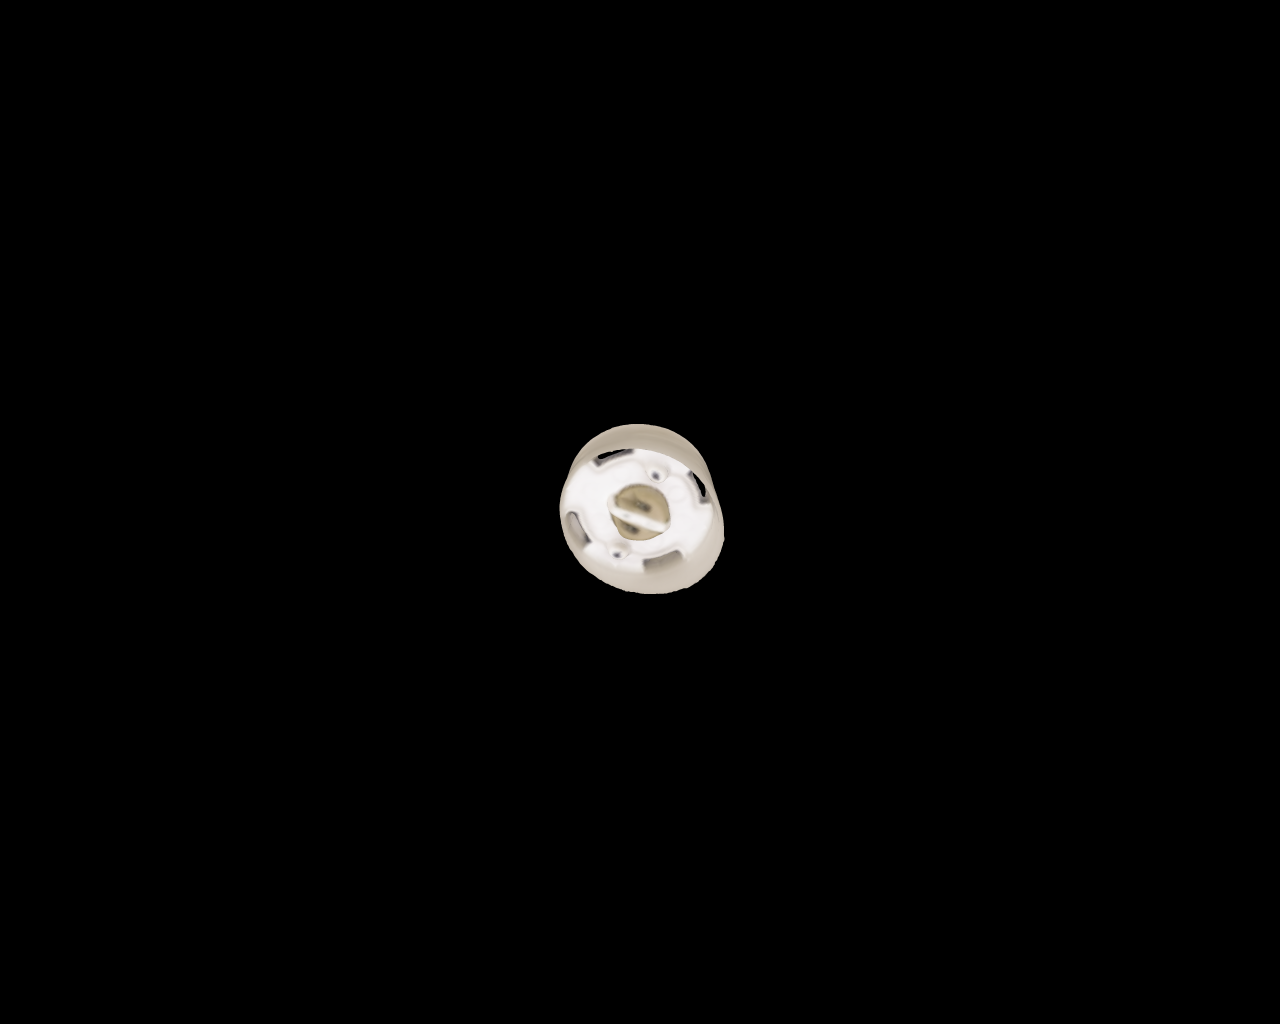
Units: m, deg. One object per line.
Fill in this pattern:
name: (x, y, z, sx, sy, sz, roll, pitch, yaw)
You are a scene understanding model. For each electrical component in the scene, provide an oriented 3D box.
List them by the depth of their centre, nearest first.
electrical component: (0.001, -0.003, 0.650, 0.099, 0.099, 0.064, 0, 31, 0)
